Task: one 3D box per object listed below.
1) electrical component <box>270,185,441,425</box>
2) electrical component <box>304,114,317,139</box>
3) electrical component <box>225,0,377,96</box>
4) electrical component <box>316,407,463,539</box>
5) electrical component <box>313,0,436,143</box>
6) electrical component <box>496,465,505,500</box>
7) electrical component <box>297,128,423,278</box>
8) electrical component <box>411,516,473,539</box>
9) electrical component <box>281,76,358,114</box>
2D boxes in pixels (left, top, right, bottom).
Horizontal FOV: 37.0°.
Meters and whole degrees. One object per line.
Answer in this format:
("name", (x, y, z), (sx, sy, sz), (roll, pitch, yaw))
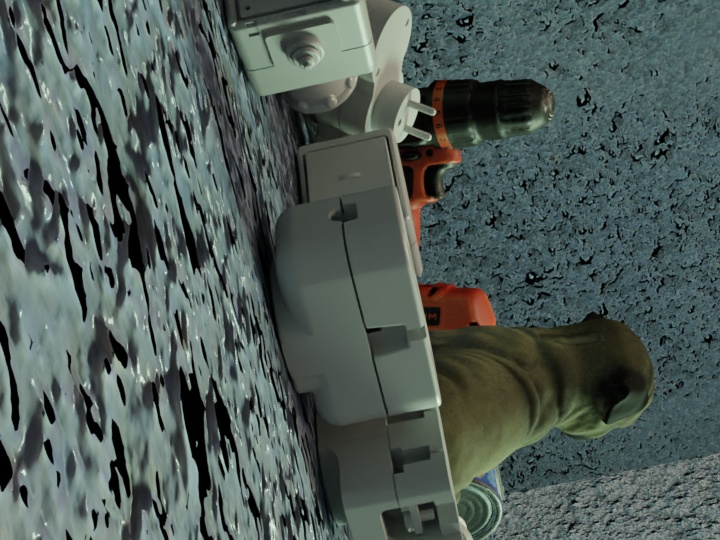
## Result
("electrical component", (-0.003, 0.017, 0.464), (0.053, 0.059, 0.095), (-96, 173, -58))
("electrical component", (-0.019, -0.113, 0.761), (0.062, 0.048, 0.048), (32, 46, -76))
("electrical component", (-0.029, -0.127, 0.512), (0.061, 0.062, 0.096), (72, 8, -61))
("electrical component", (0.012, 0.088, 0.506), (0.089, 0.056, 0.050), (-97, 174, -54))
("electrical component", (0.015, -0.105, 0.691), (0.052, 0.074, 0.138), (-48, 154, -45))
("electrical component", (0.067, 0.130, 0.927), (0.061, 0.089, 0.150), (-95, 172, -61))
("electrical component", (-0.002, -0.043, 0.650), (0.061, 0.062, 0.096), (74, 6, -49))
("electrical component", (0.051, 0.196, 0.741), (0.057, 0.058, 0.078), (74, 5, -77))
("electrical component", (-0.031, -0.124, 0.621), (0.062, 0.048, 0.048), (57, 20, -60))
